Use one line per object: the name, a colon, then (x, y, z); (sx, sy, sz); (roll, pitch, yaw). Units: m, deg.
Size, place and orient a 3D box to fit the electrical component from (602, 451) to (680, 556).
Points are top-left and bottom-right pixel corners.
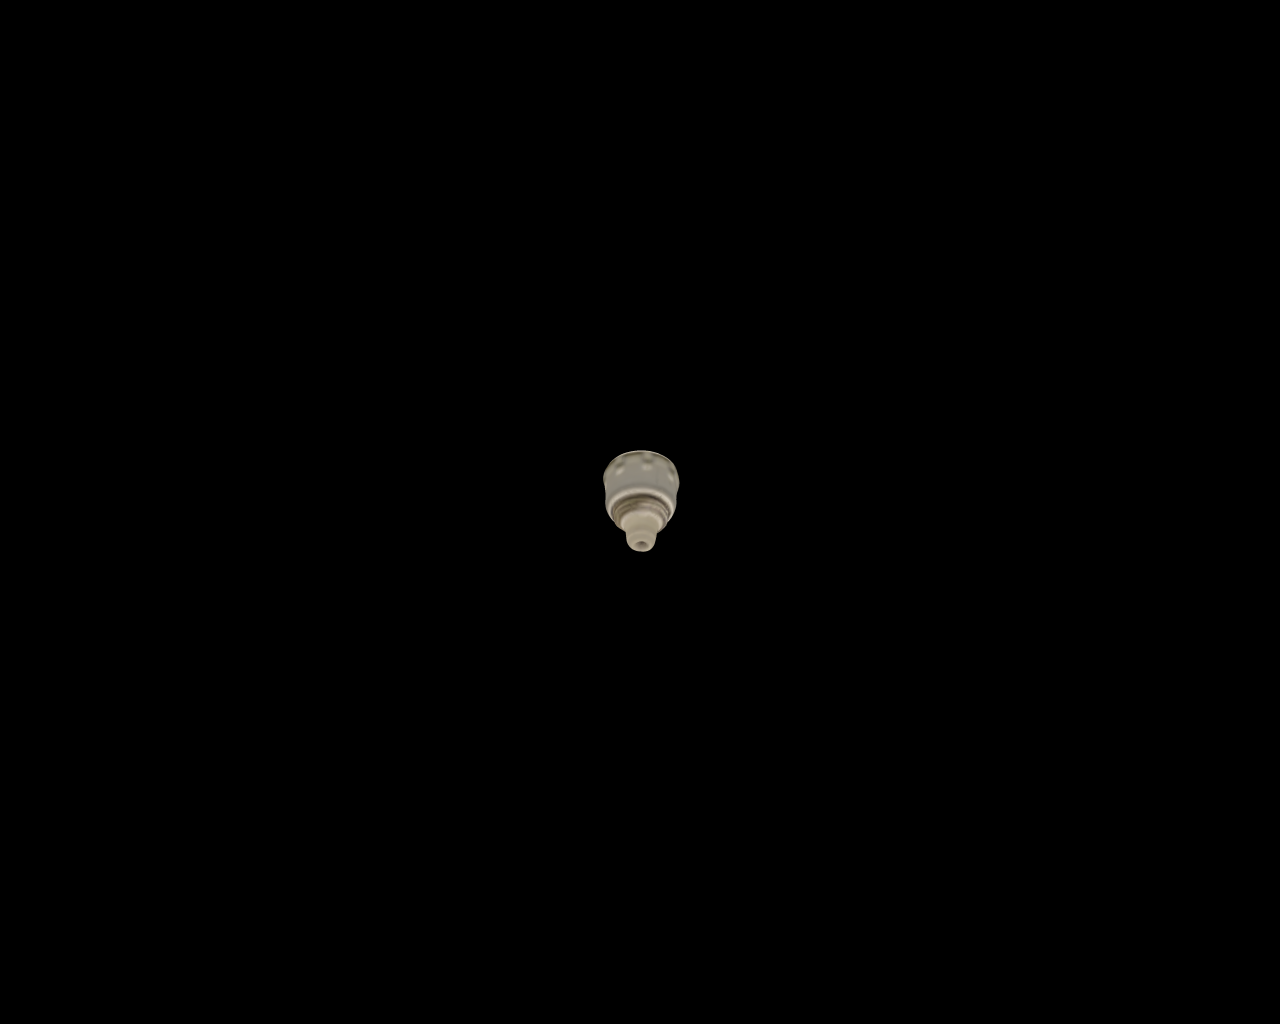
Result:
electrical component: (0.001, -0.003, 0.650); (0.048, 0.062, 0.048); (0, -40, 0)
